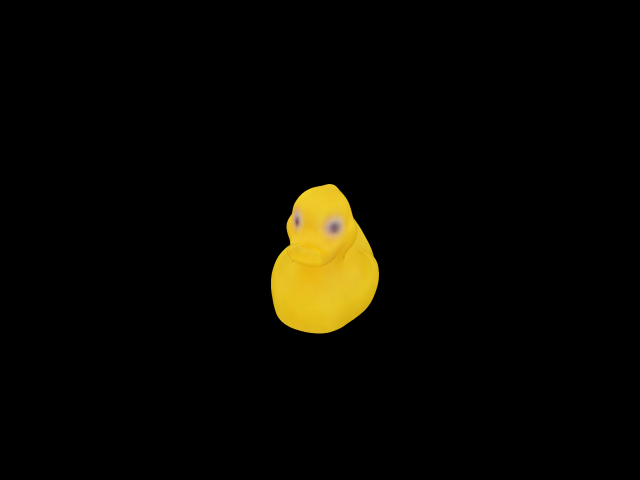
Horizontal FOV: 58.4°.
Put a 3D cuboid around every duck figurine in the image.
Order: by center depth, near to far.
[{"bbox_3d":[0.004,0.001,0.400,0.077,0.086,0.105,10,34,16],"label":"duck figurine"}]
